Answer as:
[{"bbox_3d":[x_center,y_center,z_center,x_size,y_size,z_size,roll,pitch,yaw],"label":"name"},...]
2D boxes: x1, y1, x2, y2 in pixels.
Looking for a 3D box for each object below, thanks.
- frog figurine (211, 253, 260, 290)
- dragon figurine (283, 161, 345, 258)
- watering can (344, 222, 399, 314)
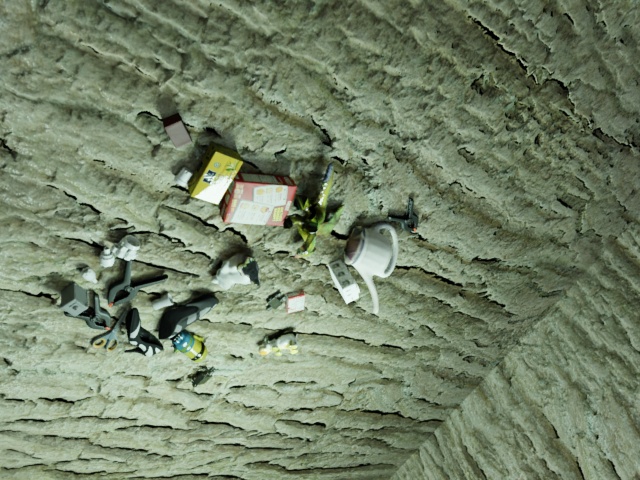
[{"bbox_3d":[-0.301,0.115,1.829,0.158,0.125,0.136,-12,155,34],"label":"frog figurine"},{"bbox_3d":[0.005,-0.090,1.788,0.405,0.123,0.244,-59,160,20],"label":"dragon figurine"},{"bbox_3d":[0.190,0.088,1.959,0.223,0.103,0.351,22,77,-24],"label":"watering can"}]
